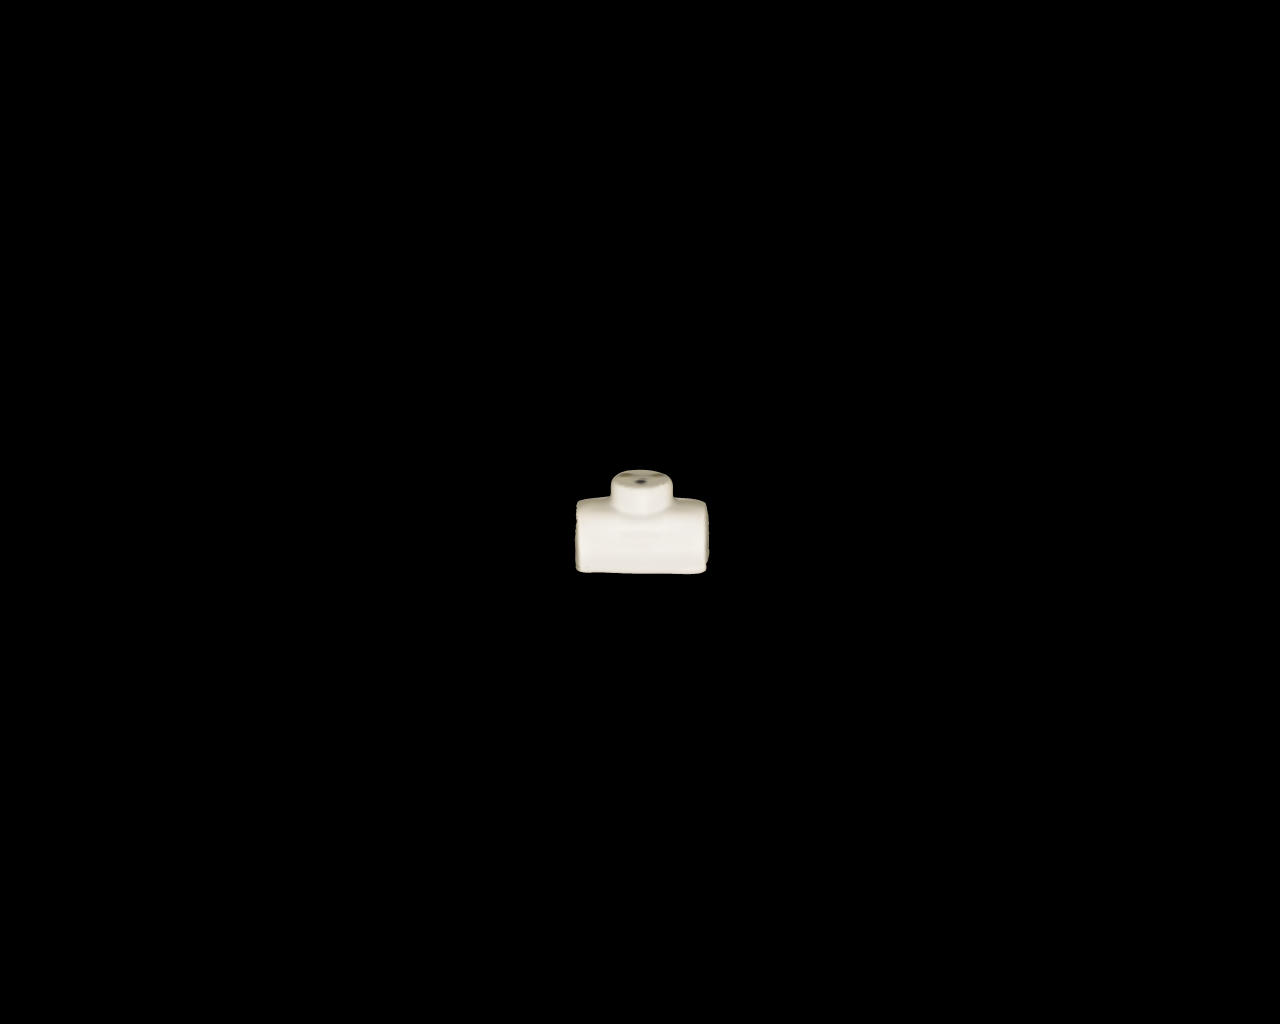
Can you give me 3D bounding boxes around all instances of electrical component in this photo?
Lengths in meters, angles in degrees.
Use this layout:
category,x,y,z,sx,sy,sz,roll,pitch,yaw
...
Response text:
category,x,y,z,sx,sy,sz,roll,pitch,yaw
electrical component,0.001,-0.003,0.650,0.077,0.079,0.043,0,17,0
